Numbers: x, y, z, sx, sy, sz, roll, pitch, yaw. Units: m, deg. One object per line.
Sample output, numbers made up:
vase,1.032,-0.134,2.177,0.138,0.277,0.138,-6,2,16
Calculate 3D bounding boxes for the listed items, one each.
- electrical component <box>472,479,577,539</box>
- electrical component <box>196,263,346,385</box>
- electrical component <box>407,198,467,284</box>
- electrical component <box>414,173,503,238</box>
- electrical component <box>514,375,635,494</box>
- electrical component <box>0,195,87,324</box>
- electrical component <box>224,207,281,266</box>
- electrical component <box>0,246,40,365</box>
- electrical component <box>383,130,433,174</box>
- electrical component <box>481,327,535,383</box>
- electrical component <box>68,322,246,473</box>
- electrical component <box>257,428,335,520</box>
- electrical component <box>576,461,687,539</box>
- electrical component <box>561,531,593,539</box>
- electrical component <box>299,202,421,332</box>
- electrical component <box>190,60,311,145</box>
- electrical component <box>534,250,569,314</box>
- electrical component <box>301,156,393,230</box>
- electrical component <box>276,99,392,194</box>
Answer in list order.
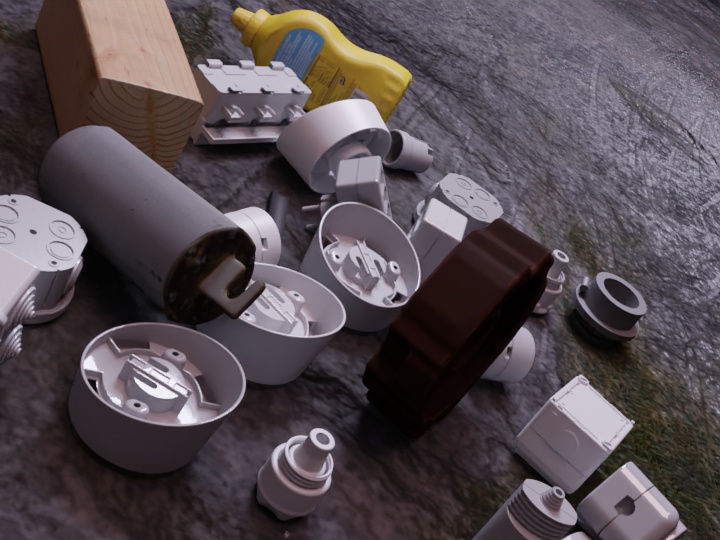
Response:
electrical component,0.114,0.177,0.739,0.043,0.081,0.043,23,33,-16
electrical component,-0.068,0.034,0.787,0.099,0.064,0.099,23,33,-16
electrical component,0.079,-0.013,0.981,0.077,0.065,0.047,31,32,-4
electrical component,0.098,-0.053,1.067,0.080,0.051,0.080,23,33,-16
electrical component,0.175,0.134,0.879,0.062,0.061,0.096,43,25,15
electrical component,-0.225,-0.007,0.715,0.080,0.051,0.080,23,33,-16
electrical component,-0.098,-0.019,0.843,0.047,0.055,0.055,-15,55,-46
electrical component,-0.241,0.017,0.624,0.100,0.099,0.048,30,45,-5
electrical component,0.049,-0.123,1.132,0.046,0.040,0.040,12,37,-41
electrical component,0.116,0.068,0.916,0.047,0.055,0.055,17,35,-31
electrical component,-0.130,0.076,0.674,0.099,0.064,0.099,23,33,-16
electrical component,-0.038,0.127,0.689,0.043,0.062,0.043,23,33,-16
electrical component,0.200,0.187,0.795,0.059,0.054,0.095,49,-5,23
electrical component,0.149,0.227,0.737,0.079,0.044,0.077,-1,45,-44
electrical component,0.000,0.000,0.894,0.099,0.064,0.099,23,34,-17
electrical component,-0.109,-0.158,1.012,0.121,0.063,0.078,-10,52,-48
electrical component,0.178,0.008,1.045,0.048,0.062,0.048,23,33,-16
electrical component,-0.013,-0.050,0.951,0.076,0.083,0.047,-7,34,9
electrical component,-0.022,-0.120,1.011,0.099,0.099,0.064,-6,55,-46
